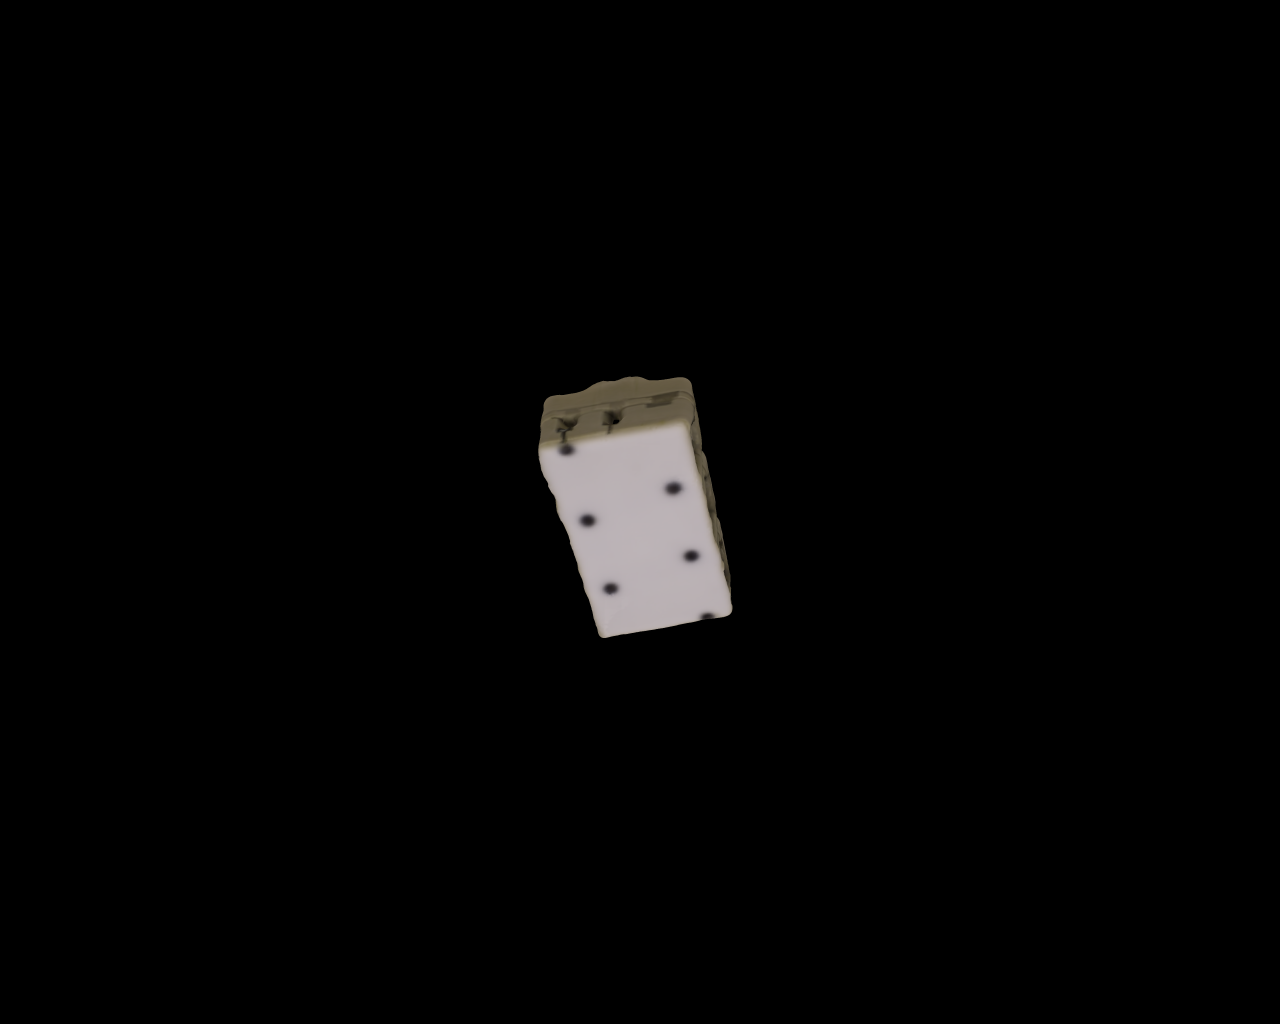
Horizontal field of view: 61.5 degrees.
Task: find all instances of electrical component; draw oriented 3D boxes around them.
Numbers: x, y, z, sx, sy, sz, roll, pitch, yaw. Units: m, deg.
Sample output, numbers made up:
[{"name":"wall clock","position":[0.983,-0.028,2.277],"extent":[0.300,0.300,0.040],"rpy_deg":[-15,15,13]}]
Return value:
[{"name":"electrical component","position":[0.001,-0.003,0.650],"extent":[0.089,0.150,0.062],"rpy_deg":[-9,36,7]}]
